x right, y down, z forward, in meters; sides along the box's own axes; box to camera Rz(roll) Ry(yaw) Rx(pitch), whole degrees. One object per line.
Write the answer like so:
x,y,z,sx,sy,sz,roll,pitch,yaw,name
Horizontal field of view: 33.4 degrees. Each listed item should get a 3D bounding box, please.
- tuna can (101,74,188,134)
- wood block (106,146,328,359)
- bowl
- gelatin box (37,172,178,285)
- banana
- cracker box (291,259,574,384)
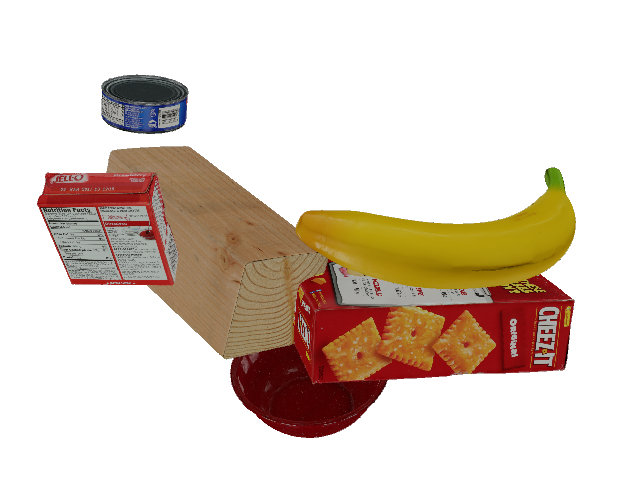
-0.175,-0.136,1.064,0.086,0.034,0.086,5,26,-3,tuna can
-0.099,0.003,0.918,0.090,0.091,0.206,-8,33,-42,wood block
-0.010,0.151,1.099,0.162,0.055,0.162,-2,35,1,bowl
-0.138,-0.007,0.704,0.073,0.030,0.089,0,-40,6,gelatin box
0.082,-0.001,0.613,0.197,0.037,0.070,-9,41,-32,banana
0.080,0.057,0.907,0.213,0.072,0.164,-1,17,-13,cracker box
